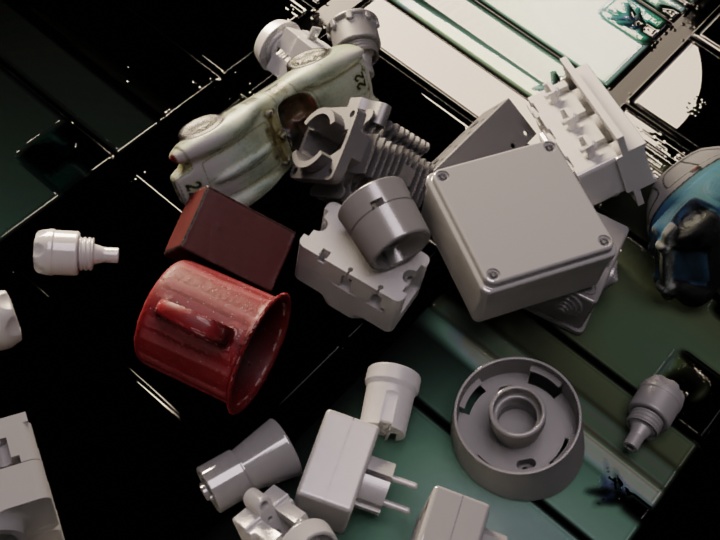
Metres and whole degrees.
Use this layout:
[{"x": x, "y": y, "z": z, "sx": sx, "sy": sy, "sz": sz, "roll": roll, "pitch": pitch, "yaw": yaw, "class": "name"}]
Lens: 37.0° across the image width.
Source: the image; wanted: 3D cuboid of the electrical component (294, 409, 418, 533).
[{"x": 0.001, "y": 0.144, "z": 0.738, "sx": 0.077, "sy": 0.047, "sz": 0.065, "roll": 19, "pitch": 57, "yaw": 3, "class": "electrical component"}]

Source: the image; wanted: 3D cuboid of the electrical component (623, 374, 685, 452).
[{"x": 0.215, "y": 0.109, "z": 0.802, "sx": 0.035, "sy": 0.035, "sz": 0.061, "roll": 34, "pitch": 61, "yaw": 12, "class": "electrical component"}]

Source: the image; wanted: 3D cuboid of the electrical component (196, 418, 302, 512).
[{"x": -0.078, "y": 0.136, "z": 0.735, "sx": 0.065, "sy": 0.044, "sz": 0.044, "roll": -28, "pitch": 66, "yaw": -18, "class": "electrical component"}]

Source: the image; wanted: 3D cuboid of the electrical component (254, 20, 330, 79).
[{"x": -0.058, "y": -0.185, "z": 0.932, "sx": 0.055, "sy": 0.066, "sz": 0.048, "roll": 41, "pitch": 25, "yaw": 24, "class": "electrical component"}]

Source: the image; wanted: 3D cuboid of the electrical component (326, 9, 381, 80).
[{"x": -0.002, "y": -0.197, "z": 0.955, "sx": 0.048, "sy": 0.048, "sz": 0.062, "roll": -7, "pitch": 66, "yaw": -13, "class": "electrical component"}]

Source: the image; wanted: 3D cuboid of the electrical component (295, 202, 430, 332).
[{"x": 0.000, "y": 0.000, "z": 0.823, "sx": 0.089, "sy": 0.055, "sz": 0.050, "roll": 30, "pitch": 59, "yaw": 10, "class": "electrical component"}]

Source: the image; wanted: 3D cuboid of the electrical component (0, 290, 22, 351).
[{"x": -0.274, "y": 0.041, "z": 0.760, "sx": 0.062, "sy": 0.043, "sz": 0.043, "roll": -19, "pitch": 63, "yaw": -18, "class": "electrical component"}]

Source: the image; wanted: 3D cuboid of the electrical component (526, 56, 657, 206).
[{"x": 0.190, "y": -0.112, "z": 0.902, "sx": 0.063, "sy": 0.078, "sz": 0.121, "roll": -26, "pitch": 43, "yaw": 6, "class": "electrical component"}]

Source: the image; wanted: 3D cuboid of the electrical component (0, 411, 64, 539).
[{"x": -0.224, "y": 0.155, "z": 0.633, "sx": 0.089, "sy": 0.150, "sz": 0.061, "roll": -15, "pitch": 61, "yaw": -18, "class": "electrical component"}]

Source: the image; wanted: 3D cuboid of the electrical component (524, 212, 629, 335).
[{"x": 0.158, "y": -0.011, "z": 0.860, "sx": 0.100, "sy": 0.048, "sz": 0.099, "roll": 27, "pitch": 58, "yaw": 8, "class": "electrical component"}]

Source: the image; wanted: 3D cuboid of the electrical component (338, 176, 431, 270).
[{"x": 0.019, "y": -0.032, "z": 0.780, "sx": 0.055, "sy": 0.055, "sz": 0.047, "roll": -21, "pitch": 67, "yaw": -21, "class": "electrical component"}]

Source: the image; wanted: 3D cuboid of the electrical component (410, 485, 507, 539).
[{"x": 0.073, "y": 0.187, "z": 0.711, "sx": 0.077, "sy": 0.065, "sz": 0.047, "roll": 20, "pitch": 57, "yaw": 4, "class": "electrical component"}]

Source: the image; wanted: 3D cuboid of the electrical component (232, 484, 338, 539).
[{"x": -0.046, "y": 0.177, "z": 0.698, "sx": 0.048, "sy": 0.066, "sz": 0.055, "roll": -37, "pitch": 37, "yaw": -27, "class": "electrical component"}]

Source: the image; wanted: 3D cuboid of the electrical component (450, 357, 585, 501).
[{"x": 0.115, "y": 0.114, "z": 0.780, "sx": 0.099, "sy": 0.064, "sz": 0.099, "roll": -3, "pitch": 60, "yaw": 5, "class": "electrical component"}]

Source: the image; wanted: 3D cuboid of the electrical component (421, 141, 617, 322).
[{"x": 0.116, "y": -0.030, "z": 0.802, "sx": 0.109, "sy": 0.056, "sz": 0.108, "roll": -16, "pitch": 62, "yaw": -15, "class": "electrical component"}]

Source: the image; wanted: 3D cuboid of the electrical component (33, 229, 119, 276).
[{"x": -0.213, "y": -0.012, "z": 0.810, "sx": 0.061, "sy": 0.035, "sz": 0.035, "roll": 3, "pitch": 58, "yaw": -10, "class": "electrical component"}]

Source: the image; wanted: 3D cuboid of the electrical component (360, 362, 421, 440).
[{"x": 0.021, "y": 0.095, "z": 0.777, "sx": 0.040, "sy": 0.040, "sz": 0.046, "roll": 14, "pitch": 63, "yaw": 0, "class": "electrical component"}]
